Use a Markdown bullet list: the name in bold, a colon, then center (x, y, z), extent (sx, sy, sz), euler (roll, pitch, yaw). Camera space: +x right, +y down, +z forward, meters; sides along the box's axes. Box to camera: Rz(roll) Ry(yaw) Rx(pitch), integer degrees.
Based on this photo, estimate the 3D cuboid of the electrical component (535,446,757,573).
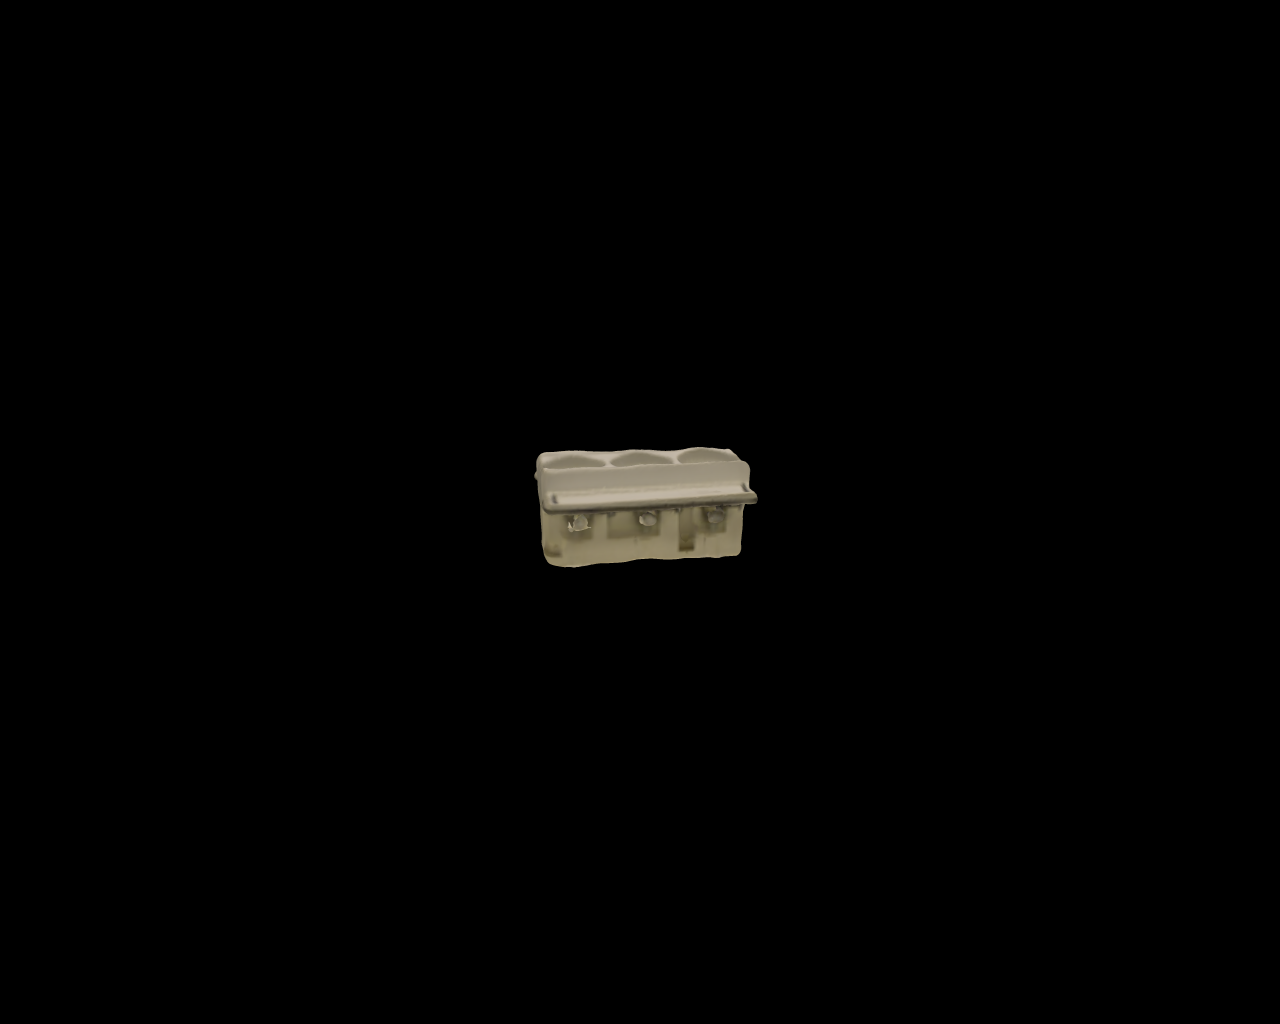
- **electrical component**: center (0.001, -0.003, 0.650), extent (0.121, 0.063, 0.079), euler (-3, 16, -9)
